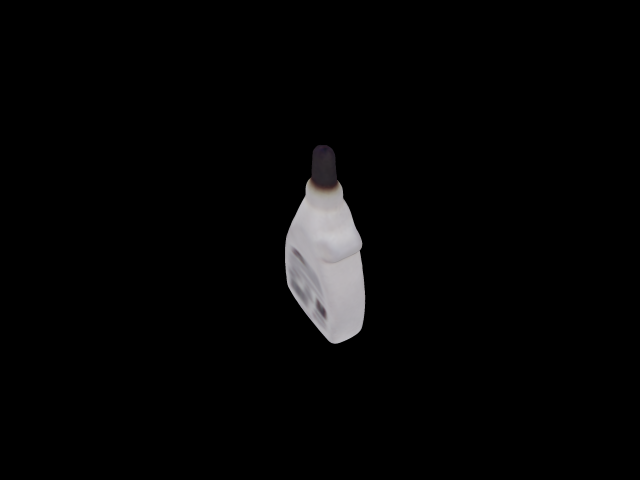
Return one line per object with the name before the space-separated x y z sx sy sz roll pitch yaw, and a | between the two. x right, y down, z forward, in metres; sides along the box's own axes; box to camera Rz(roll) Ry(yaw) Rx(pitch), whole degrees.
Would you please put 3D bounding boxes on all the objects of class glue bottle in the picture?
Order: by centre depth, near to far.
glue bottle | 0.004 0.001 0.400 0.037 0.173 0.078 -27 56 -19
